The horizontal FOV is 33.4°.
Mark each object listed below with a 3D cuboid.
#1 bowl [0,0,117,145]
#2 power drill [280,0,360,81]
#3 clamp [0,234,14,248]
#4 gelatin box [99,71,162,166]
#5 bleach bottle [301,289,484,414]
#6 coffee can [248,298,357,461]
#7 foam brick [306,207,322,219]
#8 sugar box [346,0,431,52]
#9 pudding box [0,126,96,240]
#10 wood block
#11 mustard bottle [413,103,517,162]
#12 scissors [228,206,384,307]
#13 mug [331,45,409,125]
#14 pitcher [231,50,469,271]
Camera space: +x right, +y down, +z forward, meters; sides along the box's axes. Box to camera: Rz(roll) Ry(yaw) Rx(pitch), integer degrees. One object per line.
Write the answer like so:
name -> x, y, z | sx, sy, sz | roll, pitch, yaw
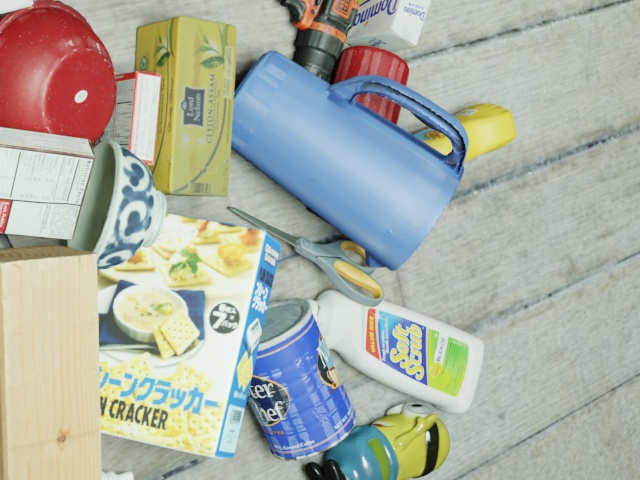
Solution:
bowl -> -0.236, -0.133, 0.968 | 0.161, 0.055, 0.162 | -35, 133, -47
power drill -> -0.045, -0.259, 1.133 | 0.187, 0.057, 0.184 | 22, 82, -35
clamp -> -0.300, -0.012, 0.977 | 0.171, 0.039, 0.120 | 28, 61, -31
gelatin box -> -0.184, -0.116, 1.033 | 0.030, 0.073, 0.089 | 4, 90, -35
bleach bottle -> 0.074, 0.124, 1.232 | 0.250, 0.068, 0.102 | 21, 81, -31
coffee can -> -0.032, 0.147, 1.134 | 0.102, 0.103, 0.140 | -33, 111, -29
foam brick -> 0.036, -0.039, 1.202 | 0.078, 0.051, 0.053 | 32, 75, -31
sugar box -> 0.092, -0.299, 1.201 | 0.048, 0.093, 0.176 | 26, 77, -31
pudding box -> -0.261, -0.050, 0.930 | 0.113, 0.039, 0.090 | 5, 120, -30
wood block -> -0.249, 0.112, 0.922 | 0.090, 0.090, 0.206 | -5, 98, -39
mustard bottle -> 0.131, -0.104, 1.236 | 0.191, 0.096, 0.058 | -24, 107, -31
scissors -> -0.008, 0.001, 1.188 | 0.201, 0.016, 0.096 | 37, 33, -8
mug -> 0.057, -0.159, 1.195 | 0.117, 0.093, 0.081 | 35, 66, -58
pitcher -> 0.023, -0.094, 1.095 | 0.243, 0.145, 0.149 | 34, 76, -5
